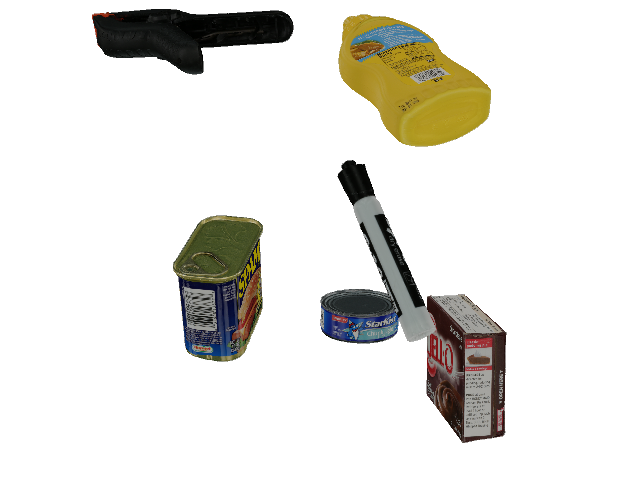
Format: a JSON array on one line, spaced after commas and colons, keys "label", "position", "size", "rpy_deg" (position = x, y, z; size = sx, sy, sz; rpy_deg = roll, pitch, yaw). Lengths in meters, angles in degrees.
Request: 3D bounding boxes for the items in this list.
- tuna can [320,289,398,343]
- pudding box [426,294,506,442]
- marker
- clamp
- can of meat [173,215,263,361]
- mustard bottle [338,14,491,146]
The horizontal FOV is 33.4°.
[{"label": "tuna can", "position": [0.042, 0.081, 1.152], "size": [0.086, 0.034, 0.086], "rpy_deg": [1, 16, 0]}, {"label": "pudding box", "position": [0.116, 0.100, 0.865], "size": [0.039, 0.090, 0.113], "rpy_deg": [-4, 13, -11]}, {"label": "marker", "position": [0.039, 0.004, 0.658], "size": [0.020, 0.121, 0.020], "rpy_deg": [-20, -18, -7]}, {"label": "clamp", "position": [-0.109, -0.165, 0.848], "size": [0.172, 0.039, 0.120], "rpy_deg": [20, 28, 41]}, {"label": "can of meat", "position": [-0.082, 0.040, 0.896], "size": [0.057, 0.084, 0.102], "rpy_deg": [5, 30, 10]}, {"label": "mustard bottle", "position": [0.071, -0.162, 1.004], "size": [0.096, 0.058, 0.192], "rpy_deg": [-20, 44, -17]}]
